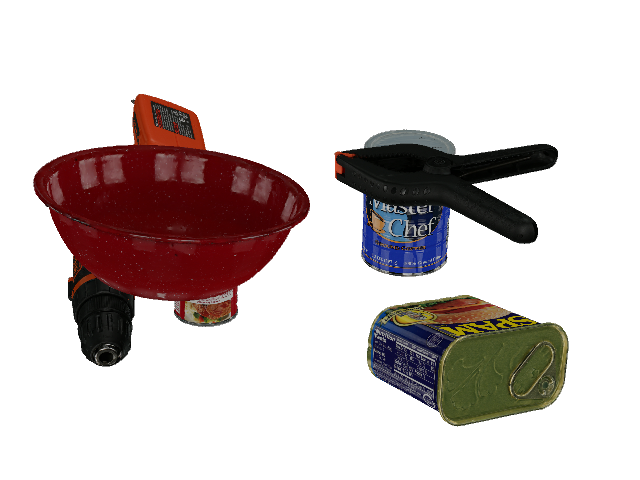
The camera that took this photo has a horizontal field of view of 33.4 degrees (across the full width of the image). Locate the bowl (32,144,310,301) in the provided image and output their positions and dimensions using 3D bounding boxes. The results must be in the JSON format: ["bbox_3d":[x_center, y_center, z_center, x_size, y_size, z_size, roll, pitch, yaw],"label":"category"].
[{"bbox_3d":[-0.089,-0.007,0.637,0.162,0.055,0.162,7,21,-3],"label":"bowl"}]

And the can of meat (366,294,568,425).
[{"bbox_3d":[0.092,0.073,0.687,0.101,0.057,0.084,-5,14,-31],"label":"can of meat"}]

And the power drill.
[{"bbox_3d":[-0.156,-0.012,0.878,0.057,0.188,0.184,18,27,-26],"label":"power drill"}]

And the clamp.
[{"bbox_3d":[0.118,-0.061,0.998,0.210,0.036,0.164,12,33,21],"label":"clamp"}]

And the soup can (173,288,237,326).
[{"bbox_3d":[-0.120,0.029,1.115,0.068,0.102,0.068,2,23,-1],"label":"soup can"}]

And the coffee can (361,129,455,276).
[{"bbox_3d":[0.100,-0.044,1.230,0.103,0.140,0.103,0,28,0],"label":"coffee can"}]
